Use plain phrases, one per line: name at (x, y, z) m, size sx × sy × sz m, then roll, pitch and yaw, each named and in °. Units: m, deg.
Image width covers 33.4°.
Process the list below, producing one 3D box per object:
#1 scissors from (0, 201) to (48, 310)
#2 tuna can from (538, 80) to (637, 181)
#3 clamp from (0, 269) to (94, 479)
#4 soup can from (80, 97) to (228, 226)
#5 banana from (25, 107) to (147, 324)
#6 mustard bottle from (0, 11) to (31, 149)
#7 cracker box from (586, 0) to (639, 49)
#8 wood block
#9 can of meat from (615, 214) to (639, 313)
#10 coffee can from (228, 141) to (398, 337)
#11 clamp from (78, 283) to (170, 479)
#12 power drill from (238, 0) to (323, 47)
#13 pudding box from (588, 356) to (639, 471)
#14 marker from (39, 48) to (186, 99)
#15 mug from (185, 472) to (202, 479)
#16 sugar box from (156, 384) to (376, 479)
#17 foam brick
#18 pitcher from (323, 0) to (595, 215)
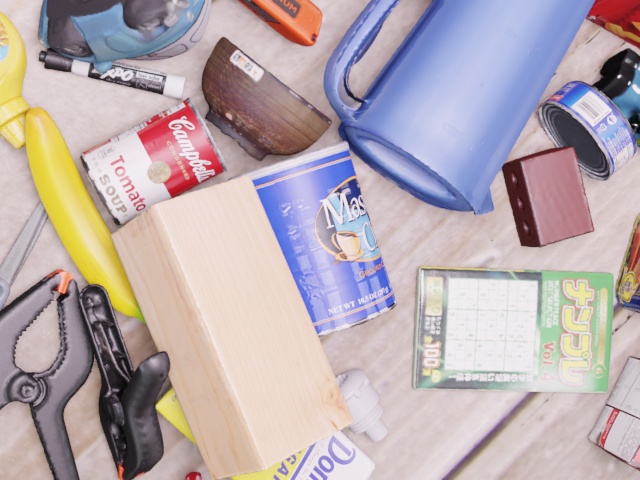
scissors at (-0.288, 0.045, 0.881) m, size 0.096 × 0.016 × 0.202 m, roll 14°, pitch 90°, yaw -8°
tuna can at (0.228, -0.093, 0.908) m, size 0.033 × 0.086 × 0.086 m, roll -40°, pitch 96°, yaw -6°
clamp at (-0.251, 0.123, 0.866) m, size 0.164 × 0.036 × 0.210 m, roll 13°, pitch 88°, yaw -25°
soup can at (-0.136, -0.064, 0.872) m, size 0.102 × 0.068 × 0.068 m, roll -28°, pitch 95°, yaw -5°
banana at (-0.189, -0.014, 0.867) m, size 0.037 × 0.070 × 0.198 m, roll -36°, pitch 98°, yaw -40°
mustard bottle at (-0.292, -0.156, 0.853) m, size 0.096 × 0.058 × 0.191 m, roll -36°, pitch 95°, yaw -11°
cracker box at (0.340, -0.175, 0.881) m, size 0.213 × 0.164 × 0.072 m, roll 28°, pitch 90°, yaw -7°
wood block at (-0.069, 0.067, 0.820) m, size 0.090 × 0.090 × 0.206 m, roll -21°, pitch 86°, yaw -37°
can of meat at (0.304, 0.020, 0.922) m, size 0.057 × 0.084 × 0.102 m, roll 18°, pitch 89°, yaw -8°
coffee can at (-0.006, 0.001, 0.872) m, size 0.102 × 0.103 × 0.140 m, roll -18°, pitch 94°, yaw -7°
clamp at (-0.148, 0.129, 0.848) m, size 0.039 × 0.120 × 0.171 m, roll -19°, pitch 119°, yaw -25°
power drill at (0.011, -0.253, 0.859) m, size 0.184 × 0.057 × 0.187 m, roll 33°, pitch 88°, yaw -26°
pudding box at (0.278, 0.149, 0.908) m, size 0.039 × 0.113 × 0.090 m, roll 28°, pitch 88°, yaw -4°
marker at (-0.173, -0.140, 0.889) m, size 0.121 × 0.020 × 0.020 m, roll 12°, pitch 90°, yaw -8°
mug at (-0.095, 0.248, 0.879) m, size 0.093 × 0.081 × 0.117 m, roll -13°, pitch 94°, yaw -7°
sugar box at (-0.045, 0.164, 0.901) m, size 0.176 × 0.048 × 0.093 m, roll 43°, pitch 85°, yaw -5°
foam brick at (0.196, -0.038, 0.922) m, size 0.051 × 0.053 × 0.078 m, roll -15°, pitch 93°, yaw -7°
pitcher at (0.123, -0.155, 0.872) m, size 0.145 × 0.149 × 0.243 m, roll 30°, pitch 83°, yaw 25°
